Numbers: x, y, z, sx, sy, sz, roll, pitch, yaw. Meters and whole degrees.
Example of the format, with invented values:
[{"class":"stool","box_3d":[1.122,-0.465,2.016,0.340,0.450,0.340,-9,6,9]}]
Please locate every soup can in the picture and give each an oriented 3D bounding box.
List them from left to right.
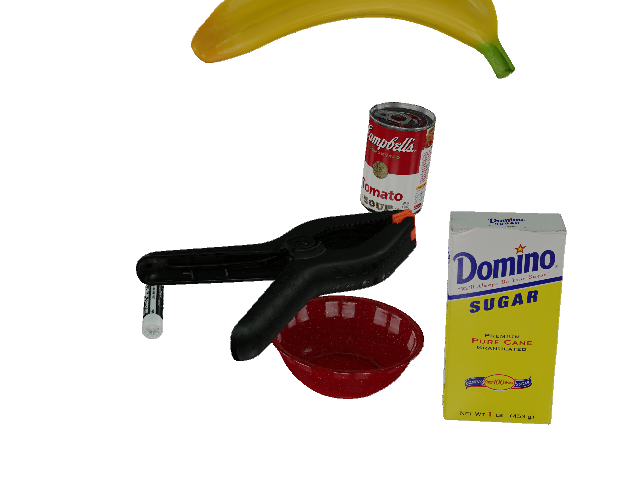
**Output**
[{"class":"soup can","box_3d":[0.078,-0.083,1.100,0.068,0.102,0.068,4,29,-3]}]

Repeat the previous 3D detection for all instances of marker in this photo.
[{"class":"marker","box_3d":[-0.160,0.050,1.026,0.020,0.020,0.121,0,34,-7]}]

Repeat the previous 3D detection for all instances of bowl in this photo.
[{"class":"bowl","box_3d":[0.026,0.118,1.114,0.162,0.055,0.162,2,25,-1]}]

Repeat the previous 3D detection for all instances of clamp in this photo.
[{"class":"clamp","box_3d":[-0.022,0.016,0.789,0.209,0.036,0.165,-23,30,-33]}]

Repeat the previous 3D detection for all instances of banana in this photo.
[{"class":"banana","box_3d":[0.023,-0.135,0.622,0.197,0.069,0.037,0,-15,-14]}]

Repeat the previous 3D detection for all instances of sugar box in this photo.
[{"class":"sugar box","box_3d":[0.150,0.065,0.885,0.093,0.176,0.048,1,23,6]}]
